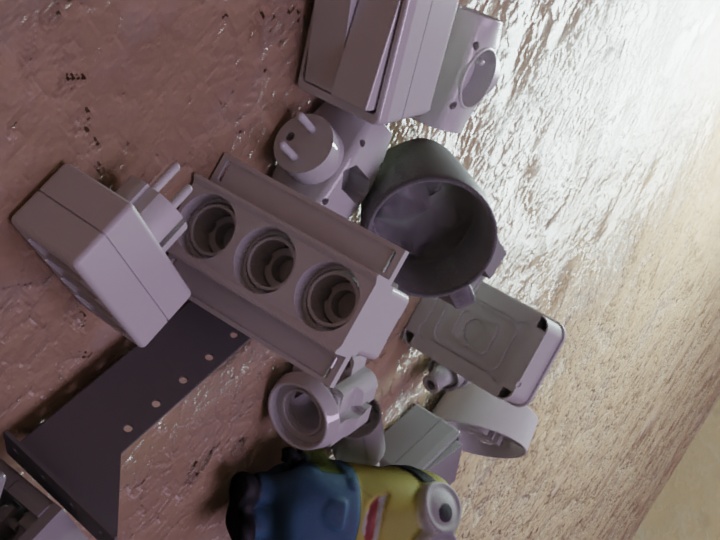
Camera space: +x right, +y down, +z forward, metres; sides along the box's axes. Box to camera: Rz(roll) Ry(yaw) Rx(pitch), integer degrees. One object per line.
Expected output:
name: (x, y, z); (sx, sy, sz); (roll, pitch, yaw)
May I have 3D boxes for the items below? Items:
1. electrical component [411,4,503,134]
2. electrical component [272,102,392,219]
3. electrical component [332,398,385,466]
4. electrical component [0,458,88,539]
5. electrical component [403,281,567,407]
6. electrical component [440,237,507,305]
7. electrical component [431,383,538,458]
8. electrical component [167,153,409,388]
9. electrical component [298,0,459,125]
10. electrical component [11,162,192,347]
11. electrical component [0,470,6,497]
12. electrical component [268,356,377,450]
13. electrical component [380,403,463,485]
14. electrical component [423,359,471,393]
electrical component: (0.069, -0.134, 0.719); (0.079, 0.044, 0.077); (-9, 124, -58)
electrical component: (-0.025, -0.065, 0.624); (0.077, 0.043, 0.079); (-58, 153, -5)
electrical component: (-0.002, 0.138, 0.867); (0.043, 0.043, 0.081); (-45, 150, -27)
electrical component: (-0.205, 0.175, 0.527); (0.150, 0.062, 0.089); (-48, 151, -24)
electrical component: (0.104, 0.055, 0.892); (0.078, 0.113, 0.057); (-61, 151, 2)
electrical component: (0.066, -0.020, 0.808); (0.061, 0.061, 0.096); (-55, 153, -10)
electrical component: (0.118, 0.146, 1.028); (0.064, 0.099, 0.099); (-60, 154, -16)
electrical component: (-0.039, 0.000, 0.577); (0.078, 0.121, 0.063); (-61, 156, 0)
electrical component: (0.010, -0.136, 0.594); (0.061, 0.062, 0.096); (-24, 136, -50)
electrical component: (-0.109, -0.019, 0.517); (0.075, 0.047, 0.083); (-50, 152, -17)
electrical component: (-0.199, 0.086, 0.464); (0.083, 0.047, 0.075); (-7, 123, -58)
electrical component: (-0.028, 0.092, 0.761); (0.057, 0.058, 0.078); (-28, 139, -51)
electrical component: (0.043, 0.178, 0.966); (0.096, 0.061, 0.061); (-36, 145, -40)
electrical component: (0.081, 0.088, 0.963); (0.062, 0.043, 0.043); (-33, 143, -40)
